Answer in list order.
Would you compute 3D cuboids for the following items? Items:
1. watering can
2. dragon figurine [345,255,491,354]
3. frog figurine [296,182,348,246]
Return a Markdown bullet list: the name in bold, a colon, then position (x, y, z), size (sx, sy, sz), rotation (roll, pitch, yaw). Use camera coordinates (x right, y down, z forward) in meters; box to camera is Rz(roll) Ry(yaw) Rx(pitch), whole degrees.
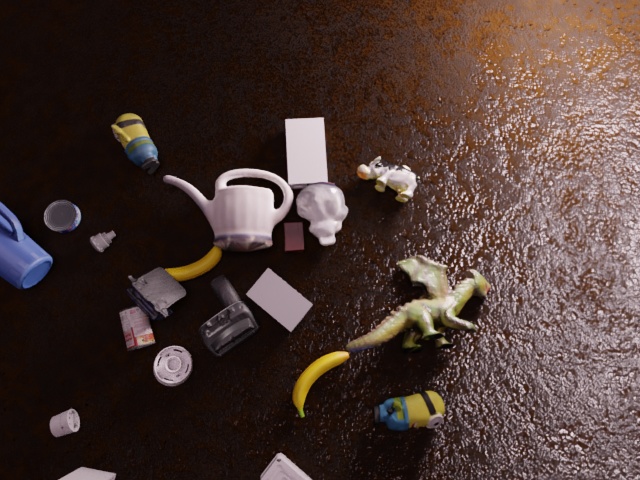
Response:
- **watering can**: position (-0.246, -0.080, 1.369), size (0.348, 0.103, 0.227), rotation (0, 78, -1)
- **dragon figurine**: position (0.258, 0.159, 1.348), size (0.410, 0.119, 0.248), rotation (-4, 61, -4)
- **frog figurine**: position (0.004, -0.069, 1.368), size (0.137, 0.120, 0.162), rotation (9, 65, -19)
